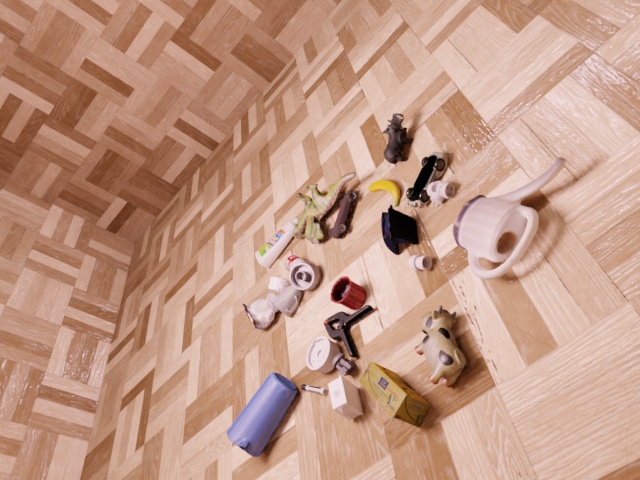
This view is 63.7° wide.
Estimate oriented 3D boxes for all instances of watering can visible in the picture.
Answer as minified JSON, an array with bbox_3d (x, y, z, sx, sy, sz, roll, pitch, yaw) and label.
[{"bbox_3d":[0.469,-0.065,1.310,0.348,0.103,0.226,-60,30,-1],"label":"watering can"}]

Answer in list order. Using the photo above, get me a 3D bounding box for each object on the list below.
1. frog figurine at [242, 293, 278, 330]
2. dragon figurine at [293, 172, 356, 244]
[{"bbox_3d":[-0.204,0.270,2.008,0.160,0.121,0.138,-25,18,-14],"label":"frog figurine"},{"bbox_3d":[0.006,-0.102,2.019,0.406,0.122,0.246,-23,60,53],"label":"dragon figurine"}]
